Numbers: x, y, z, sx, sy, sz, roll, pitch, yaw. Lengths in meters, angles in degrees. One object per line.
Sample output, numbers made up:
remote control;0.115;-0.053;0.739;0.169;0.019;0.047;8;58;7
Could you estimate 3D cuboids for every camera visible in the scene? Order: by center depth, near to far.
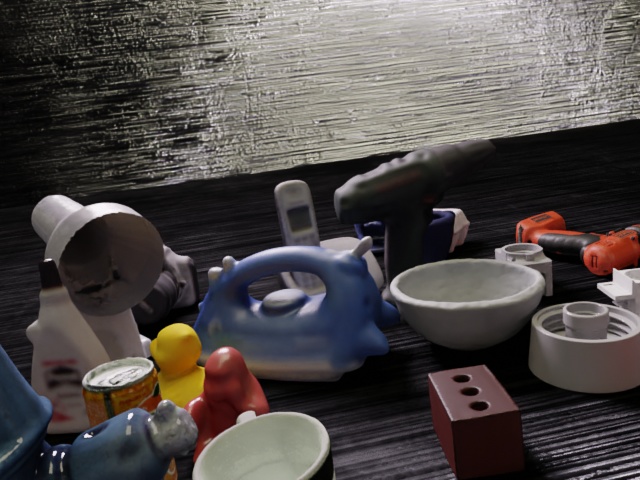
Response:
camera;-0.263;0.068;0.853;0.143;0.101;0.136;-8;14;-2

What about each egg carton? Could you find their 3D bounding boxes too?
egg carton;0.196;-0.012;1.013;0.107;0.069;0.151;2;16;32

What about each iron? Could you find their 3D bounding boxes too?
iron;-0.047;0.070;0.644;0.257;0.141;0.119;-3;14;16

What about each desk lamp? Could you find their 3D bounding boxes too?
desk lamp;-0.269;0.054;0.671;0.118;0.214;0.202;-19;18;-41

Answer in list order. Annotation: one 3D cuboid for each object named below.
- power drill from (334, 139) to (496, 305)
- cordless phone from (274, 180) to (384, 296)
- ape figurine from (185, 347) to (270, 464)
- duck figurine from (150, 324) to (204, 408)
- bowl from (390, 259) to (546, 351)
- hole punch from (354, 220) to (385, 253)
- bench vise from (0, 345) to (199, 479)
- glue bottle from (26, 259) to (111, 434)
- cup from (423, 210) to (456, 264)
power drill;0.138;-0.022;0.786;0.230;0.208;0.075;-10;14;-9
cordless phone;0.007;0.003;0.801;0.148;0.185;0.093;-15;16;-30
ape figurine;-0.079;0.137;0.491;0.077;0.092;0.076;1;16;30
duck figurine;-0.135;0.127;0.573;0.104;0.086;0.078;5;18;42
bowl;0.164;0.078;0.644;0.167;0.075;0.167;-7;13;2
hole punch;0.115;-0.029;1.078;0.108;0.091;0.101;-8;14;-1
bench vise;-0.195;0.115;0.369;0.208;0.220;0.121;-14;15;-24
glue bottle;-0.245;0.101;0.551;0.078;0.173;0.037;-7;14;0
cup;0.175;0.005;0.899;0.118;0.095;0.091;-19;18;-39
